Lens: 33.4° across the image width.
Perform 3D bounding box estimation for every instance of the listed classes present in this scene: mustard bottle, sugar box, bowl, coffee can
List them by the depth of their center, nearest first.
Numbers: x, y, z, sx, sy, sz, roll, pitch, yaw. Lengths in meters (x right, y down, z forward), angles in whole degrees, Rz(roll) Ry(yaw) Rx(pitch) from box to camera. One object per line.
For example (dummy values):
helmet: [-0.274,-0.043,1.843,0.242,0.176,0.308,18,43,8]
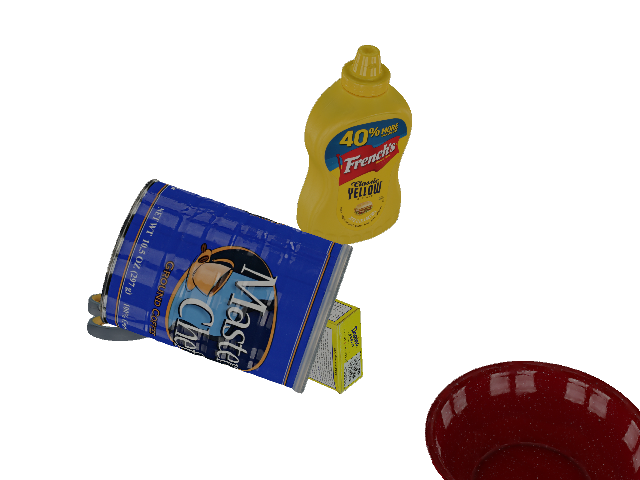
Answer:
coffee can: [-0.061,0.030,0.707,0.140,0.103,0.103,19,1,2]
bowl: [0.155,0.159,0.766,0.162,0.055,0.162,-1,36,0]
mustard bottle: [0.032,-0.085,0.937,0.096,0.192,0.058,-12,44,-20]
sugar box: [-0.036,0.091,1.159,0.176,0.093,0.048,22,39,35]

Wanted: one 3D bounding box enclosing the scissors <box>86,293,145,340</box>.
scissors: [-0.122,0.076,0.970,0.202,0.016,0.096,8,19,11]
